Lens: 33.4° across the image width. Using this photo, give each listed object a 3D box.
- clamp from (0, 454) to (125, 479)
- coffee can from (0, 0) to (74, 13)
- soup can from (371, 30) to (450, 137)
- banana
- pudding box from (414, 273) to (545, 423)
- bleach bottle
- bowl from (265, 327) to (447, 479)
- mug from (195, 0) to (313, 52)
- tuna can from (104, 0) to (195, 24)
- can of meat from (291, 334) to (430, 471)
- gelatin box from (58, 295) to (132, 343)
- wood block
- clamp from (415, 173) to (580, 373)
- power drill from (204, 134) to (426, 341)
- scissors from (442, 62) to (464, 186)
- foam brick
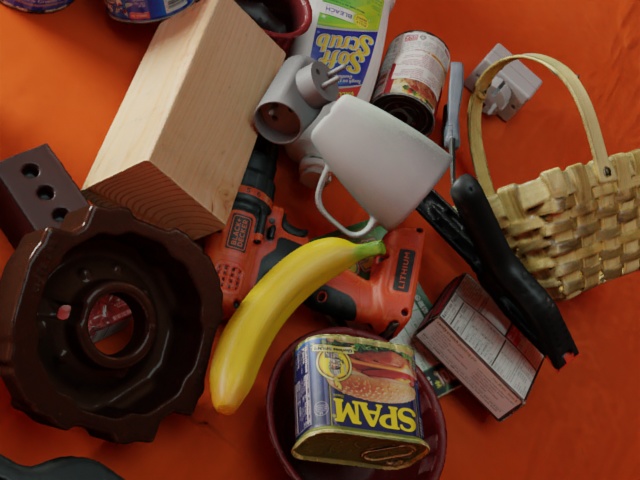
[{"bbox_3d":[-0.201,0.178,0.739,0.171,0.039,0.120,1,65,-35],"label":"clamp"},{"bbox_3d":[-0.242,-0.283,0.934,0.102,0.141,0.103,14,56,-21],"label":"coffee can"},{"bbox_3d":[0.092,-0.157,1.086,0.068,0.069,0.102,27,51,-12],"label":"soup can"},{"bbox_3d":[-0.032,0.055,0.826,0.197,0.070,0.037,-47,120,-29],"label":"banana"},{"bbox_3d":[0.146,0.095,0.964,0.113,0.039,0.089,44,36,0],"label":"pudding box"},{"bbox_3d":[0.015,-0.158,1.050,0.102,0.068,0.250,18,57,-17],"label":"bleach bottle"},{"bbox_3d":[0.020,0.154,0.863,0.162,0.055,0.162,13,56,-21],"label":"bowl"},{"bbox_3d":[-0.075,-0.210,1.016,0.117,0.082,0.093,41,47,1],"label":"mug"},{"bbox_3d":[-0.160,-0.236,0.991,0.086,0.034,0.086,-4,39,3],"label":"tuna can"},{"bbox_3d":[0.028,0.123,0.814,0.102,0.058,0.084,12,54,-22],"label":"can of meat"},{"bbox_3d":[-0.199,0.049,0.824,0.089,0.030,0.073,-26,76,-38],"label":"gelatin box"},{"bbox_3d":[-0.112,-0.103,0.912,0.090,0.090,0.206,42,46,-32],"label":"wood block"},{"bbox_3d":[0.157,0.025,0.924,0.036,0.164,0.210,-38,89,-6],"label":"clamp"},{"bbox_3d":[-0.006,0.001,0.927,0.187,0.057,0.184,16,63,-8],"label":"power drill"},{"bbox_3d":[0.129,-0.117,1.027,0.016,0.096,0.201,5,16,3],"label":"scissors"},{"bbox_3d":[-0.222,-0.025,0.844,0.052,0.051,0.078,-30,78,-38],"label":"foam brick"}]
